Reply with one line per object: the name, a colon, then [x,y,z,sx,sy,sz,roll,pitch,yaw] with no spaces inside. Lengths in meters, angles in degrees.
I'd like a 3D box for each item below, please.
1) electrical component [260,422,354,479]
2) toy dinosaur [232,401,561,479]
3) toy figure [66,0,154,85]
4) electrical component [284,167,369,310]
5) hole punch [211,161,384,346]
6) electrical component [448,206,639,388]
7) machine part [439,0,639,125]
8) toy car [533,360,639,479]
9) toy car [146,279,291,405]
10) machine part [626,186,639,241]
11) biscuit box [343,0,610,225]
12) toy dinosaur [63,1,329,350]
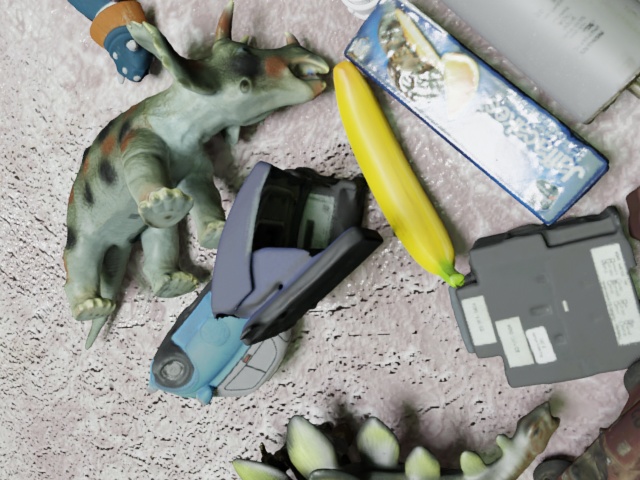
electrical component: [-0.010,0.216,0.524,0.102,0.045,0.078,-25,88,25]
toy dinosaur: [-0.001,0.267,0.472,0.471,0.105,0.198,-43,97,18]
toy figure: [-0.204,-0.222,0.517,0.058,0.064,0.154,-33,91,-13]
electrical component: [-0.001,-0.001,0.477,0.075,0.048,0.119,10,104,21]
hole punch: [-0.028,0.010,0.397,0.092,0.142,0.116,44,98,8]
electrical component: [0.170,0.045,0.409,0.134,0.058,0.114,-15,92,25]
machine part: [0.147,-0.162,0.368,0.243,0.079,0.079,47,113,9]
toy car: [0.199,0.165,0.373,0.053,0.089,0.202,15,130,-3]
toy car: [-0.081,0.089,0.508,0.103,0.109,0.161,39,102,-13]
machine part: [0.289,-0.012,0.328,0.180,0.056,0.179,-2,86,25]
biscuit box: [0.115,-0.100,0.402,0.203,0.063,0.059,43,113,11]
toy dinosaur: [-0.172,-0.050,0.508,0.405,0.131,0.192,-35,60,34]
